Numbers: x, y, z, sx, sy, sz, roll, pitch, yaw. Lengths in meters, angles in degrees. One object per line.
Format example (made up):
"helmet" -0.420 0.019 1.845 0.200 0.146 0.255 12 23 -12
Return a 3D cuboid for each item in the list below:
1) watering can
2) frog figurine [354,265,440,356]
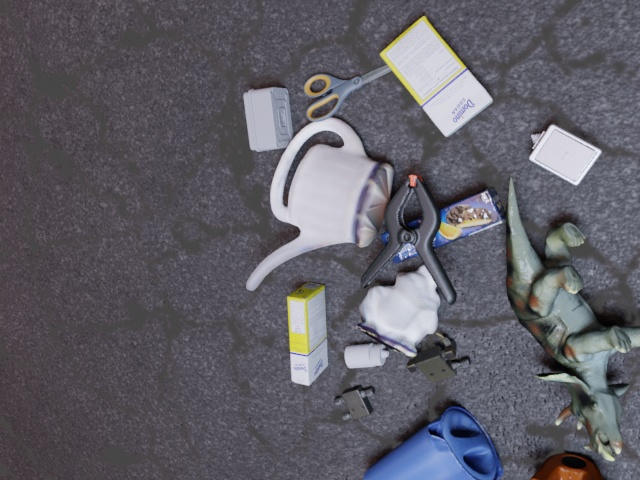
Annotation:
"watering can" 0.003 -0.046 0.920 0.225 0.103 0.348 18 89 23
"frog figurine" 0.149 0.115 0.923 0.138 0.120 0.161 22 75 28
